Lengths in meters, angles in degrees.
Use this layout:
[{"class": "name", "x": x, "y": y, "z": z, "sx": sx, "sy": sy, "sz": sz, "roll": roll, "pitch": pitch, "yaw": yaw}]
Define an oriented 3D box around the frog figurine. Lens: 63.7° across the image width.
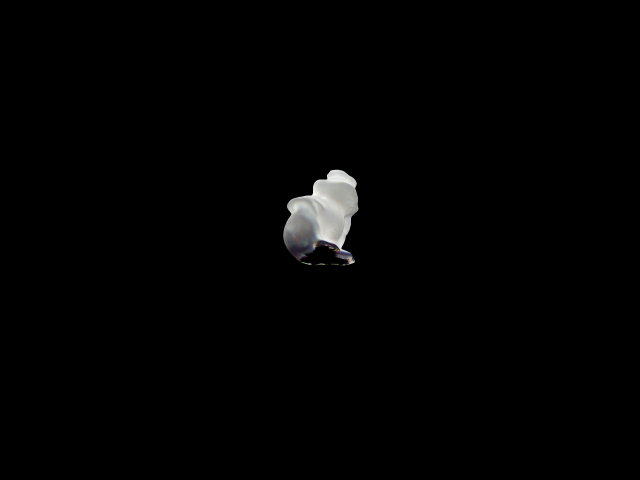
[{"class": "frog figurine", "x": 0.003, "y": -0.043, "z": 0.850, "sx": 0.136, "sy": 0.162, "sz": 0.121, "roll": 20, "pitch": -30, "yaw": -41}]
